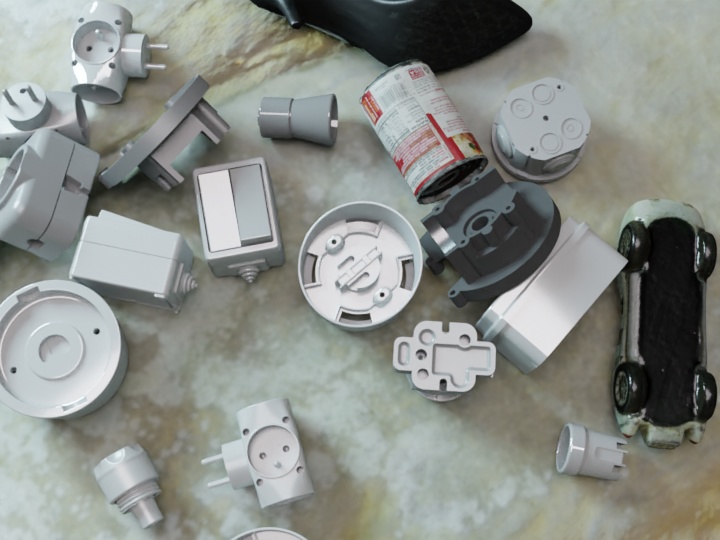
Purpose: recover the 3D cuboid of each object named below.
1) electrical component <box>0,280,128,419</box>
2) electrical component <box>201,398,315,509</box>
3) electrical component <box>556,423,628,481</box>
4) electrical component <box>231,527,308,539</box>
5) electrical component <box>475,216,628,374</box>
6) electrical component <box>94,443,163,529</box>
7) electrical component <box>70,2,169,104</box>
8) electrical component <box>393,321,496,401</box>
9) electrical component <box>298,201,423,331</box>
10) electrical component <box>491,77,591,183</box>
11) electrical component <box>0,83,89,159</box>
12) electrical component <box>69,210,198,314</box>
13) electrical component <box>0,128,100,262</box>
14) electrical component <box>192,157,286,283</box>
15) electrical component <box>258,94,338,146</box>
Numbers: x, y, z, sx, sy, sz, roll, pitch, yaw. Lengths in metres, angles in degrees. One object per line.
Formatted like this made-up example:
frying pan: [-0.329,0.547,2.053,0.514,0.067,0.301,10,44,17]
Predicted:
electrical component: [-0.237,0.067,0.854,0.108,0.060,0.108,0,75,1]
electrical component: [-0.083,0.148,0.840,0.079,0.044,0.077,-17,76,-3]
electrical component: [0.181,0.144,0.841,0.046,0.040,0.040,12,76,-2]
electrical component: [-0.068,0.243,0.804,0.099,0.064,0.099,0,75,0]
electrical component: [0.149,0.020,0.854,0.057,0.078,0.113,41,79,7]
electrical component: [-0.175,0.170,0.836,0.043,0.043,0.062,-31,79,-7]
electrical component: [-0.205,-0.186,0.928,0.079,0.044,0.077,4,76,2]
electrical component: [0.065,0.073,0.851,0.078,0.057,0.058,3,75,1]
electrical component: [0.000,0.000,0.867,0.099,0.064,0.099,0,76,1]
electrical component: [0.152,-0.118,0.903,0.080,0.051,0.080,0,75,1]
electrical component: [-0.274,-0.130,0.896,0.077,0.079,0.043,-9,67,-2]
electrical component: [-0.176,-0.006,0.872,0.096,0.061,0.061,12,76,4]
electrical component: [-0.256,-0.063,0.869,0.059,0.054,0.095,28,52,-29]
electrical component: [-0.098,-0.038,0.879,0.062,0.061,0.096,-10,75,-2]
electrical component: [-0.054,-0.129,0.915,0.065,0.044,0.044,3,75,7]
